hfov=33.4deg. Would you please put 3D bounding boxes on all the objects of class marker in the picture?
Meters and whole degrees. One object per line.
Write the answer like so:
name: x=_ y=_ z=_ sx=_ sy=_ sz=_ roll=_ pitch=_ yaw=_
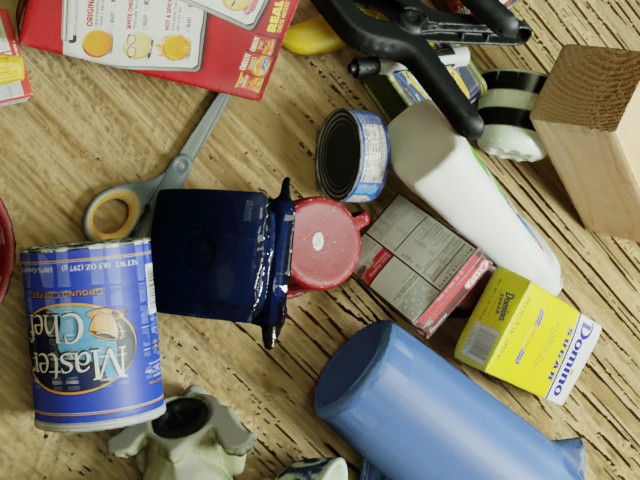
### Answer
marker: x=0.081 y=-0.163 z=0.976 sx=0.121 sy=0.020 sz=0.020 roll=-10 pitch=90 yaw=-22

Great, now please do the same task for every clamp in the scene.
clamp: x=0.119 y=-0.246 z=0.972 sx=0.171 sy=0.039 sz=0.120 roll=12 pitch=53 yaw=2
clamp: x=0.080 y=-0.178 z=0.950 sx=0.210 sy=0.036 sz=0.164 roll=23 pitch=50 yaw=-1

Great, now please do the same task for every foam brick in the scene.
foam brick: x=0.119 y=0.041 z=1.008 sx=0.053 sy=0.078 sz=0.051 roll=26 pitch=75 yaw=-24

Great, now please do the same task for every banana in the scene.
banana: x=0.030 y=-0.231 z=1.008 sx=0.197 sy=0.037 sz=0.069 roll=-44 pitch=105 yaw=-22

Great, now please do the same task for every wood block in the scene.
wood block: x=0.289 y=-0.089 z=1.044 sx=0.090 sy=0.090 sz=0.206 roll=-62 pitch=141 yaw=-17

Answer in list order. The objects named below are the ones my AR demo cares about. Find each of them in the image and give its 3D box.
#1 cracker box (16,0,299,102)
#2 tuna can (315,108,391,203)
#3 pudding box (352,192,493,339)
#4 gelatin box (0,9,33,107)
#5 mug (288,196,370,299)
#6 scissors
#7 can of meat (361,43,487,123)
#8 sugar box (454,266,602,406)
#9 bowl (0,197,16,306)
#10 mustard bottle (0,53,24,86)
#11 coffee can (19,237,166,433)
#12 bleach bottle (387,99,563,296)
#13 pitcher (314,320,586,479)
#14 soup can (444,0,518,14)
cracker box: x=-0.124 y=-0.220 z=0.874 sx=0.213 sy=0.072 sz=0.164 roll=11 pitch=119 yaw=-25
tuna can: x=0.030 y=-0.076 z=0.969 sx=0.033 sy=0.086 sz=0.086 roll=2 pitch=85 yaw=-27
pudding box: x=0.085 y=0.021 z=0.961 sx=0.090 sy=0.114 sz=0.039 roll=-49 pitch=141 yaw=-2
gelatin box: x=-0.284 y=-0.138 z=0.852 sx=0.089 sy=0.030 sz=0.073 roll=-18 pitch=95 yaw=-24
mug: x=-0.006 y=0.001 z=0.947 sx=0.117 sy=0.082 sz=0.093 roll=-22 pitch=96 yaw=-26
scissors: x=-0.141 y=-0.063 z=0.923 sx=0.096 sy=0.016 sz=0.201 roll=20 pitch=78 yaw=-24
can of meat: x=0.097 y=-0.154 z=1.024 sx=0.083 sy=0.058 sz=0.102 roll=-41 pitch=103 yaw=-21
sugar box: x=0.201 y=0.095 z=1.010 sx=0.176 sy=0.048 sz=0.093 roll=26 pitch=92 yaw=-48
bowl: x=-0.317 y=0.010 z=0.810 sx=0.161 sy=0.055 sz=0.162 roll=2 pitch=85 yaw=-26
mustard bottle: x=-0.318 y=-0.122 z=0.791 sx=0.191 sy=0.058 sz=0.096 roll=-5 pitch=87 yaw=-9
coffee can: x=-0.179 y=0.071 z=0.840 sx=0.102 sy=0.103 sz=0.140 roll=-6 pitch=93 yaw=-26
bleach bottle: x=0.159 y=-0.022 z=1.015 sx=0.068 sy=0.103 sz=0.250 roll=-39 pitch=129 yaw=11
pitcher: x=0.107 y=0.192 z=0.972 sx=0.242 sy=0.145 sz=0.149 roll=40 pitch=58 yaw=-14
soup can: x=0.143 y=-0.264 z=1.049 sx=0.068 sy=0.069 sz=0.102 roll=-41 pitch=103 yaw=-23
